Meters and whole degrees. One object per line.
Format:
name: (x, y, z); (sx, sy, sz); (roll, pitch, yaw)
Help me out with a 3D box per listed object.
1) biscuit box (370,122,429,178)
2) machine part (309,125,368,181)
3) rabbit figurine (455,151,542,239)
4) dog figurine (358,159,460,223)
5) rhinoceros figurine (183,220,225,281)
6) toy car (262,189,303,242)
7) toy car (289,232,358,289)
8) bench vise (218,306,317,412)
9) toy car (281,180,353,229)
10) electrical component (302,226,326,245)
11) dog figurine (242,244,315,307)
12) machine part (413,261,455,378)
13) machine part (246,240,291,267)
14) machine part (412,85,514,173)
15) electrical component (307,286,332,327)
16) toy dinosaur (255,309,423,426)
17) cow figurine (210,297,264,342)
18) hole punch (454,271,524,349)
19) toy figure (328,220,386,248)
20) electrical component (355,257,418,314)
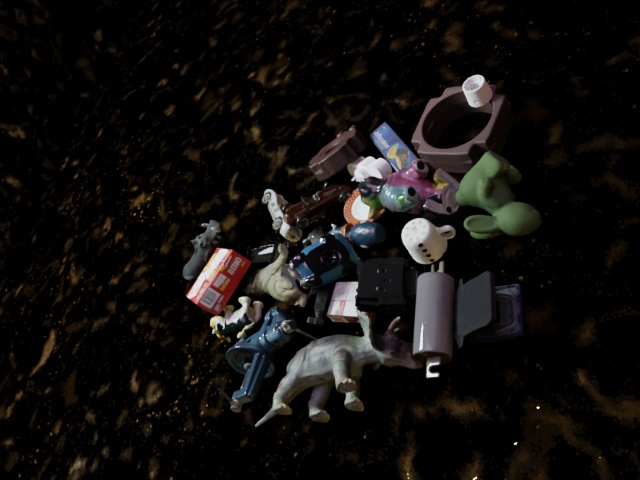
biscuit box: (0.196, -0.216, 1.355); (0.059, 0.062, 0.203); (-38, 44, 10)
machine part: (0.047, -0.232, 1.444); (0.179, 0.056, 0.179); (-36, 18, 13)
rabbit figurine: (0.361, -0.071, 1.087); (0.159, 0.121, 0.170); (-41, 58, 12)
dog figurine: (0.194, -0.096, 1.233); (0.219, 0.191, 0.108); (-20, 48, 63)
rhinoceros figurine: (-0.337, 0.034, 1.570); (0.073, 0.112, 0.190); (23, 85, 48)
toy car: (-0.105, -0.070, 1.484); (0.056, 0.073, 0.202); (-40, 44, 14)
toy car: (0.004, 0.063, 1.275); (0.162, 0.103, 0.109); (-31, 74, -23)
bench vise: (-0.137, 0.274, 1.218); (0.224, 0.128, 0.241); (-23, 31, 35)
toy car: (-0.007, -0.100, 1.403); (0.202, 0.053, 0.089); (-31, 40, -16)
electrical component: (-0.003, -0.004, 1.393); (0.094, 0.021, 0.063); (-35, 45, 18)
dog figurine: (-0.112, 0.125, 1.350); (0.190, 0.121, 0.172); (-40, 39, 30)
machine part: (0.225, 0.153, 1.060); (0.079, 0.079, 0.243); (-11, 56, 33)
machine part: (-0.144, 0.043, 1.462); (0.139, 0.039, 0.084); (-4, 64, 35)
machine part: (0.334, -0.257, 1.258); (0.202, 0.087, 0.201); (9, 66, 44)
electrical component: (-0.001, 0.155, 1.250); (0.045, 0.078, 0.102); (6, 68, 15)
toy dinosaur: (0.012, 0.266, 1.129); (0.405, 0.131, 0.192); (-23, 36, 31)
cow figurine: (-0.219, 0.217, 1.370); (0.167, 0.068, 0.098); (-31, 43, 34)
hole punch: (0.316, 0.133, 1.009); (0.116, 0.092, 0.142); (-41, 37, 54)
toy figure: (0.086, -0.011, 1.303); (0.155, 0.057, 0.064); (-4, 54, 42)
electrical component: (0.143, 0.097, 1.150); (0.134, 0.058, 0.115); (-1, 62, 10)
